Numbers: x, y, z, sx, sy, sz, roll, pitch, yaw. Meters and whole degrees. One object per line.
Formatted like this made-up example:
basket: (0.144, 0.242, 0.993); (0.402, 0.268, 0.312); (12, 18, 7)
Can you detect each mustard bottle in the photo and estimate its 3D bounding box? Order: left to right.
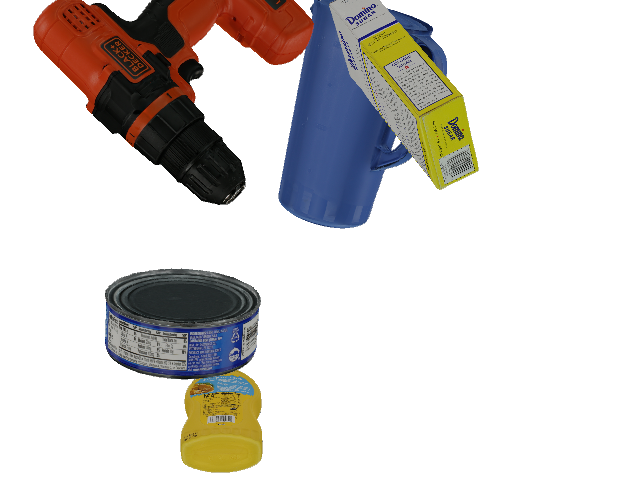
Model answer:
mustard bottle: (-0.121, 0.208, 1.326); (0.096, 0.058, 0.191); (-2, 26, -3)

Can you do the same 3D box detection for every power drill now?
power drill: (-0.086, -0.130, 0.779); (0.187, 0.184, 0.057); (-44, -1, -42)

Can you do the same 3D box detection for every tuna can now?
tuna can: (-0.077, 0.045, 0.594); (0.086, 0.034, 0.086); (4, 17, -2)

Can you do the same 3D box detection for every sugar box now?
sugar box: (0.070, -0.133, 0.909); (0.048, 0.176, 0.093); (-26, -40, -3)

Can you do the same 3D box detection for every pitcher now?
pitcher: (0.038, -0.137, 1.181); (0.145, 0.243, 0.149); (11, 20, -10)
